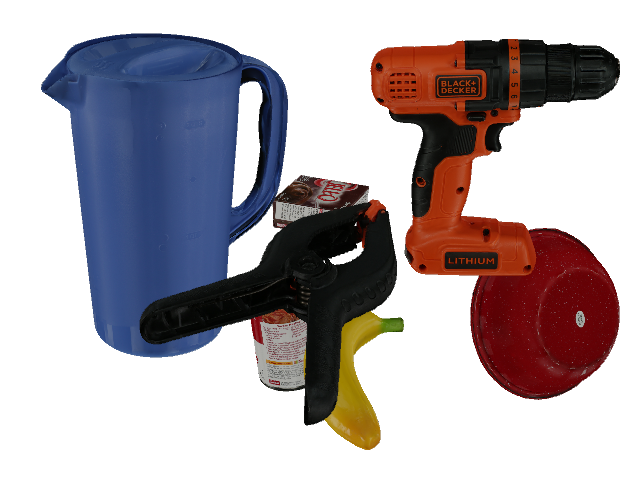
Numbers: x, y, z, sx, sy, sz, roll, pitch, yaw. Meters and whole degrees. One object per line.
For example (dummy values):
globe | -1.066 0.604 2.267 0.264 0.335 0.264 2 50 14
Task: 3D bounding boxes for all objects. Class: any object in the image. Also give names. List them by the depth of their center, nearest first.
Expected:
clamp | -0.002 0.034 0.601 0.120 0.039 0.171 35 50 26
banana | 0.021 0.091 0.798 0.070 0.037 0.197 4 23 9
power drill | 0.134 -0.065 0.832 0.184 0.188 0.057 1 26 9
pitcher | -0.119 -0.036 0.847 0.149 0.243 0.144 12 27 18
bowl | 0.219 0.069 0.978 0.161 0.162 0.055 0 1 -25
soup can | -0.033 0.086 1.039 0.068 0.102 0.068 -6 24 2
pudding box | 0.001 -0.042 1.281 0.090 0.039 0.113 9 23 15
